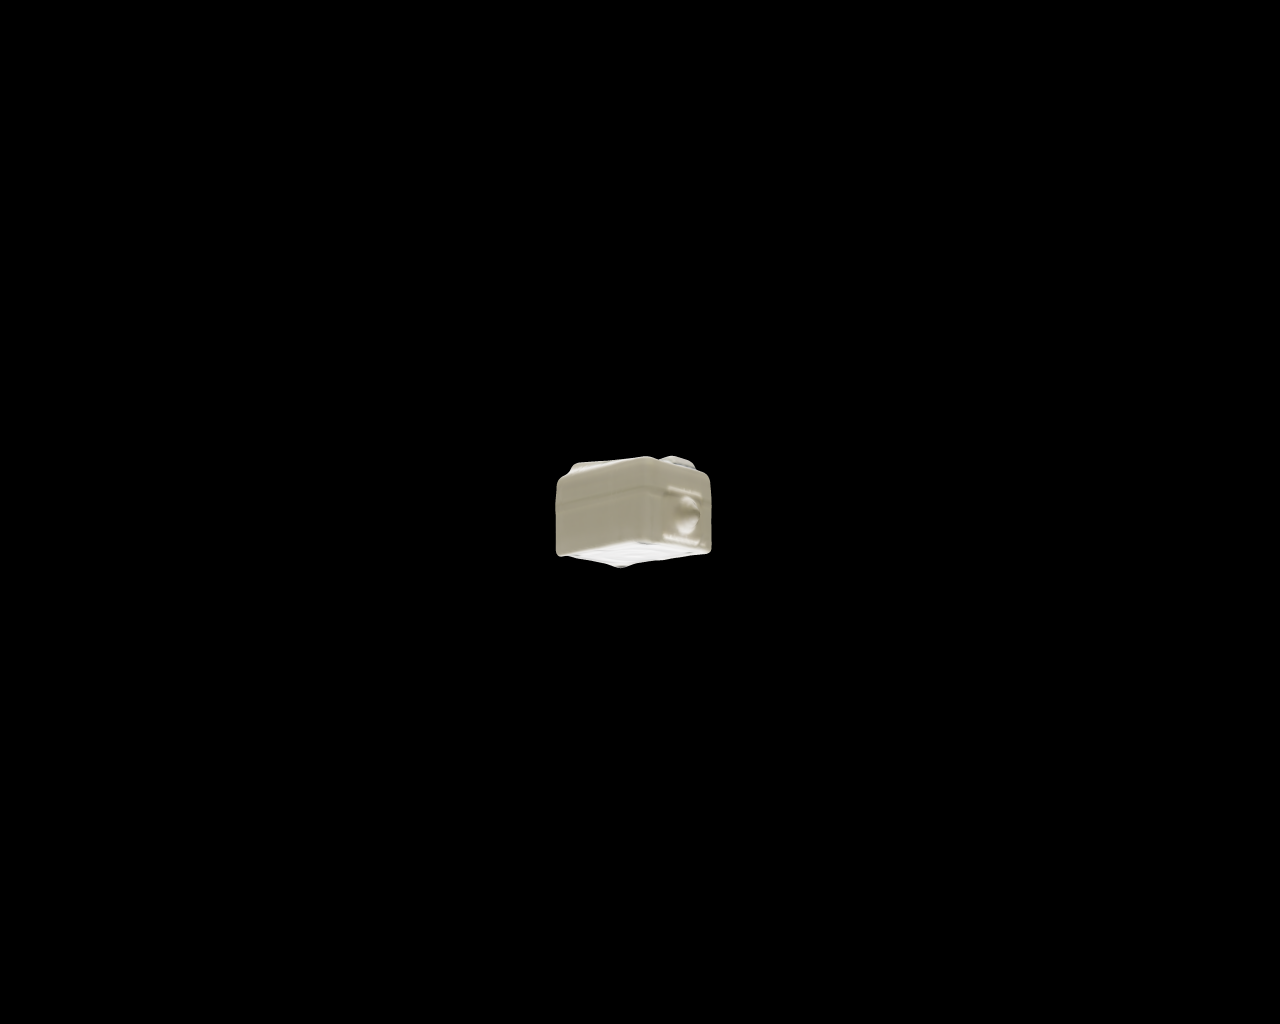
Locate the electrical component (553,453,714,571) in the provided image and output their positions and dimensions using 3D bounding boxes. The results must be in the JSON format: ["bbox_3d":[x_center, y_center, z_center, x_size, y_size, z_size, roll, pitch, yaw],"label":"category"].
[{"bbox_3d":[0.001,-0.003,0.650,0.096,0.061,0.062,-11,-16,42],"label":"electrical component"}]
